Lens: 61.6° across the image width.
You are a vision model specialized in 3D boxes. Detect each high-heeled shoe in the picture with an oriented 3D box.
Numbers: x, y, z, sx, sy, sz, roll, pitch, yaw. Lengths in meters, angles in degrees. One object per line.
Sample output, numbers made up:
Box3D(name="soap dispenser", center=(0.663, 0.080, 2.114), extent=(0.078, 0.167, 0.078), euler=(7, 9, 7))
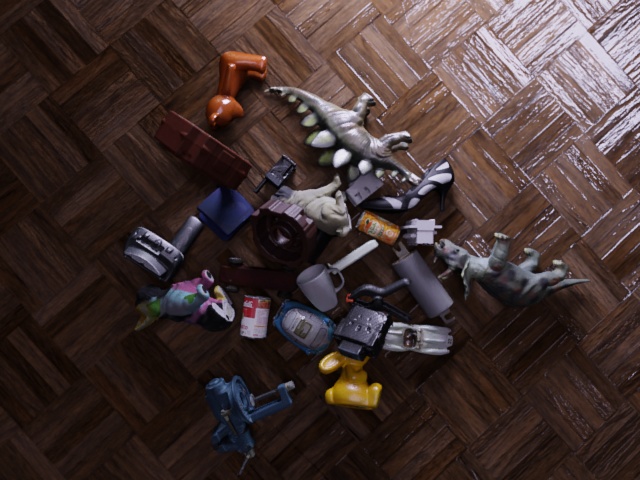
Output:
Box3D(name="high-heeled shoe", center=(0.226, -0.142, 1.381), extent=(0.249, 0.086, 0.145), euler=(0, 84, -8))

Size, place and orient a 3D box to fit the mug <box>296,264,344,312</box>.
Box3D(name="mug", center=(0.010, 0.119, 1.352), extent=(0.110, 0.081, 0.107), euler=(-27, 113, 2))

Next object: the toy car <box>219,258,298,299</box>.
Box3D(name="toy car", center=(-0.153, 0.095, 1.362), extent=(0.202, 0.053, 0.089), euler=(6, 97, -6))

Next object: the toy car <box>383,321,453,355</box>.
Box3D(name="toy car", center=(0.240, 0.250, 1.373), extent=(0.202, 0.056, 0.073), euler=(5, 87, -2))

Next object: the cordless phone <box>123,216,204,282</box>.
Box3D(name="cordless phone", center=(-0.391, -0.002, 1.352), extent=(0.146, 0.088, 0.184), euler=(33, 75, -2))

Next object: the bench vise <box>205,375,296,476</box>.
Box3D(name="bench vise", center=(-0.165, 0.419, 1.313), extent=(0.241, 0.129, 0.223), euler=(-24, 88, 3))

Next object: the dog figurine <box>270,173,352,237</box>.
Box3D(name="dog figurine", center=(-0.027, -0.063, 1.321), extent=(0.191, 0.172, 0.121), euler=(-15, 132, 7))

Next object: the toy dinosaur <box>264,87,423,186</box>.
Box3D(name="toy dinosaur", center=(0.064, -0.273, 1.350), extent=(0.198, 0.105, 0.472), euler=(-43, 72, -10))

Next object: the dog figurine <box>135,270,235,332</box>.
Box3D(name="dog figurine", center=(-0.344, 0.173, 1.322), extent=(0.219, 0.108, 0.191), euler=(-24, 119, 13))

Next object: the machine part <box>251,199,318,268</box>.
Box3D(name="machine part", center=(-0.086, -0.016, 1.308), extent=(0.179, 0.179, 0.056), euler=(42, 47, 0))

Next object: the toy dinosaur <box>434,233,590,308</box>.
Box3D(name="toy dinosaur", center=(0.489, 0.101, 1.368), extent=(0.405, 0.131, 0.192), euler=(25, 99, -6))

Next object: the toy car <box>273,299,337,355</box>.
Box3D(name="toy car", center=(-0.037, 0.216, 1.338), extent=(0.162, 0.103, 0.109), euler=(34, 85, -3))

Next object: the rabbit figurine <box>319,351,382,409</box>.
Box3D(name="rabbit figurine", center=(0.078, 0.330, 1.348), extent=(0.162, 0.121, 0.173), euler=(8, 73, 7))

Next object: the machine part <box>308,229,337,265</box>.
Box3D(name="machine part", center=(-0.003, -0.004, 1.383), extent=(0.084, 0.039, 0.139), euler=(27, 84, -10))

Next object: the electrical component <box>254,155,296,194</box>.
Box3D(name="electrical component", center=(-0.113, -0.155, 1.365), extent=(0.048, 0.075, 0.119), euler=(38, 82, 0))

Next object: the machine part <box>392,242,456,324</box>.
Box3D(name="machine part", center=(0.261, 0.111, 1.371), extent=(0.079, 0.079, 0.243), euler=(-35, 91, -4))

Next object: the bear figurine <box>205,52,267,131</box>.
Box3D(name="bear figurine", center=(-0.212, -0.365, 1.350), extent=(0.132, 0.120, 0.195), euler=(10, 89, -6))

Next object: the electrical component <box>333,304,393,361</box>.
Box3D(name="electrical component", center=(0.102, 0.230, 1.314), extent=(0.115, 0.058, 0.134), euler=(10, 50, 32))

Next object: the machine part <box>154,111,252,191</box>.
Box3D(name="machine part", center=(-0.279, -0.209, 1.281), extent=(0.202, 0.200, 0.087), euler=(37, 94, 44))

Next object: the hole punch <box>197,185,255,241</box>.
Box3D(name="hole punch", center=(-0.236, -0.072, 1.348), extent=(0.142, 0.092, 0.116), euler=(42, 80, 2))
